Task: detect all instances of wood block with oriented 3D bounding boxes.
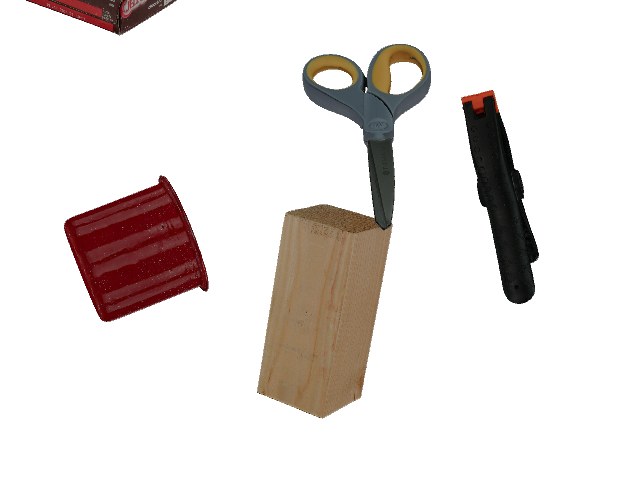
[{"bbox_3d":[0.004,0.073,1.165,0.090,0.206,0.090,17,17,27],"label":"wood block"}]

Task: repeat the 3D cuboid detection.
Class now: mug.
[{"bbox_3d":[-0.142,0.006,0.799,0.081,0.093,0.117,-22,22,-14],"label":"mug"}]

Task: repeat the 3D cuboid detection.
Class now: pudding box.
[{"bbox_3d":[-0.163,-0.204,0.822,0.090,0.039,0.113,22,34,12],"label":"pudding box"}]

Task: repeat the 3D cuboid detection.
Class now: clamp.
[{"bbox_3d":[0.149,-0.034,0.875,0.039,0.171,0.120,-17,20,12],"label":"clamp"}]

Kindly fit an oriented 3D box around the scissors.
[{"bbox_3d":[0.019,-0.074,0.678,0.096,0.016,0.201,7,39,14],"label":"scissors"}]
